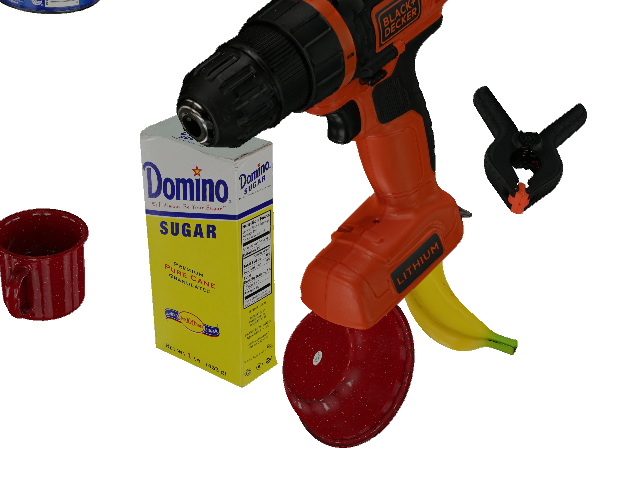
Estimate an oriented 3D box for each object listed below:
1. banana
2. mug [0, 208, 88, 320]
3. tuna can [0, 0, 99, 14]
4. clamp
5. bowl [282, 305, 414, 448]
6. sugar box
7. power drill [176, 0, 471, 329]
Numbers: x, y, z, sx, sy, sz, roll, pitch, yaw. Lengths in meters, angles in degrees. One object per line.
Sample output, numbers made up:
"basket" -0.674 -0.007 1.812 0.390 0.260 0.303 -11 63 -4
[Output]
"banana" 0.099 0.034 0.891 0.069 0.037 0.198 8 33 -19
"mug" -0.279 0.032 1.055 0.093 0.081 0.117 9 32 5
"tuna can" -0.203 -0.201 0.793 0.086 0.034 0.086 6 36 -4
"clamp" 0.201 -0.099 1.097 0.120 0.039 0.171 14 45 15
"bowl" 0.014 0.121 1.057 0.162 0.162 0.055 0 -17 45
"sugar box" -0.079 0.008 0.755 0.093 0.176 0.048 18 34 34
"power drill" 0.014 -0.047 0.544 0.057 0.187 0.184 25 51 35
